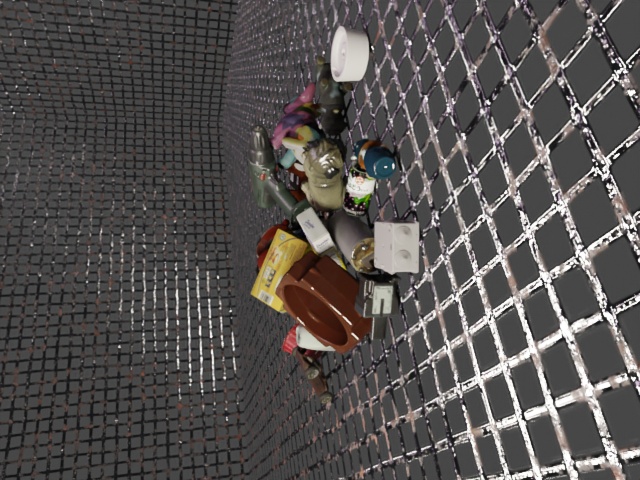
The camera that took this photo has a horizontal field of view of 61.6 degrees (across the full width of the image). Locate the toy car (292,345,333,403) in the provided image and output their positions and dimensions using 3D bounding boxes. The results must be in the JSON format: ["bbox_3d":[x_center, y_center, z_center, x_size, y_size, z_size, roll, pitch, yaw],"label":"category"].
[{"bbox_3d":[-0.015,0.334,1.348,0.089,0.053,0.201,55,169,44],"label":"toy car"}]

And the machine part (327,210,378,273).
[{"bbox_3d":[0.073,-0.001,1.091,0.243,0.079,0.079,-124,37,-64],"label":"machine part"}]

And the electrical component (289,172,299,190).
[{"bbox_3d":[-0.048,-0.202,1.533,0.134,0.058,0.114,-128,42,-65],"label":"electrical component"}]

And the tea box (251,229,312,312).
[{"bbox_3d":[-0.078,0.070,1.237,0.098,0.068,0.169,28,95,32],"label":"tea box"}]

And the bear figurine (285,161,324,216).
[{"bbox_3d":[-0.025,-0.128,1.334,0.196,0.132,0.120,-132,59,-76],"label":"bear figurine"}]

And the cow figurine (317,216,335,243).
[{"bbox_3d":[-0.003,-0.002,1.295,0.167,0.098,0.068,125,158,-59],"label":"cow figurine"}]

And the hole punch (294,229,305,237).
[{"bbox_3d":[-0.030,-0.012,1.429,0.142,0.092,0.115,164,108,-77],"label":"hole punch"}]

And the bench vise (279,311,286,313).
[{"bbox_3d":[-0.100,0.105,1.582,0.224,0.129,0.240,-83,-2,-56],"label":"bench vise"}]

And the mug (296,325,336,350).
[{"bbox_3d":[-0.007,0.227,1.317,0.110,0.107,0.080,-156,68,-70],"label":"mug"}]

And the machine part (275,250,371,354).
[{"bbox_3d":[0.014,0.128,1.104,0.201,0.087,0.201,42,154,5],"label":"machine part"}]

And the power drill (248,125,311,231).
[{"bbox_3d":[-0.098,-0.132,1.268,0.207,0.086,0.231,41,149,21],"label":"power drill"}]

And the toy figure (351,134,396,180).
[{"bbox_3d":[0.101,-0.155,1.021,0.057,0.064,0.155,55,-176,-25],"label":"toy figure"}]

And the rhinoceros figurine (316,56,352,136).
[{"bbox_3d":[0.023,-0.335,1.252,0.112,0.073,0.190,125,141,-62],"label":"rhinoceros figurine"}]

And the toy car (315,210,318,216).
[{"bbox_3d":[-0.058,-0.106,1.541,0.202,0.073,0.056,-136,44,-68],"label":"toy car"}]

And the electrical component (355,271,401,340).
[{"bbox_3d":[0.106,0.119,0.989,0.048,0.075,0.119,-143,51,-69],"label":"electrical component"}]

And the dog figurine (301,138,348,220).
[{"bbox_3d":[0.013,-0.120,1.101,0.190,0.121,0.172,-82,-25,-81],"label":"dog figurine"}]

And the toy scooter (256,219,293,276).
[{"bbox_3d":[-0.118,0.020,1.434,0.135,0.075,0.184,-49,32,26],"label":"toy scooter"}]

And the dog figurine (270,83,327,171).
[{"bbox_3d":[-0.031,-0.284,1.326,0.192,0.108,0.219,10,61,37],"label":"dog figurine"}]
